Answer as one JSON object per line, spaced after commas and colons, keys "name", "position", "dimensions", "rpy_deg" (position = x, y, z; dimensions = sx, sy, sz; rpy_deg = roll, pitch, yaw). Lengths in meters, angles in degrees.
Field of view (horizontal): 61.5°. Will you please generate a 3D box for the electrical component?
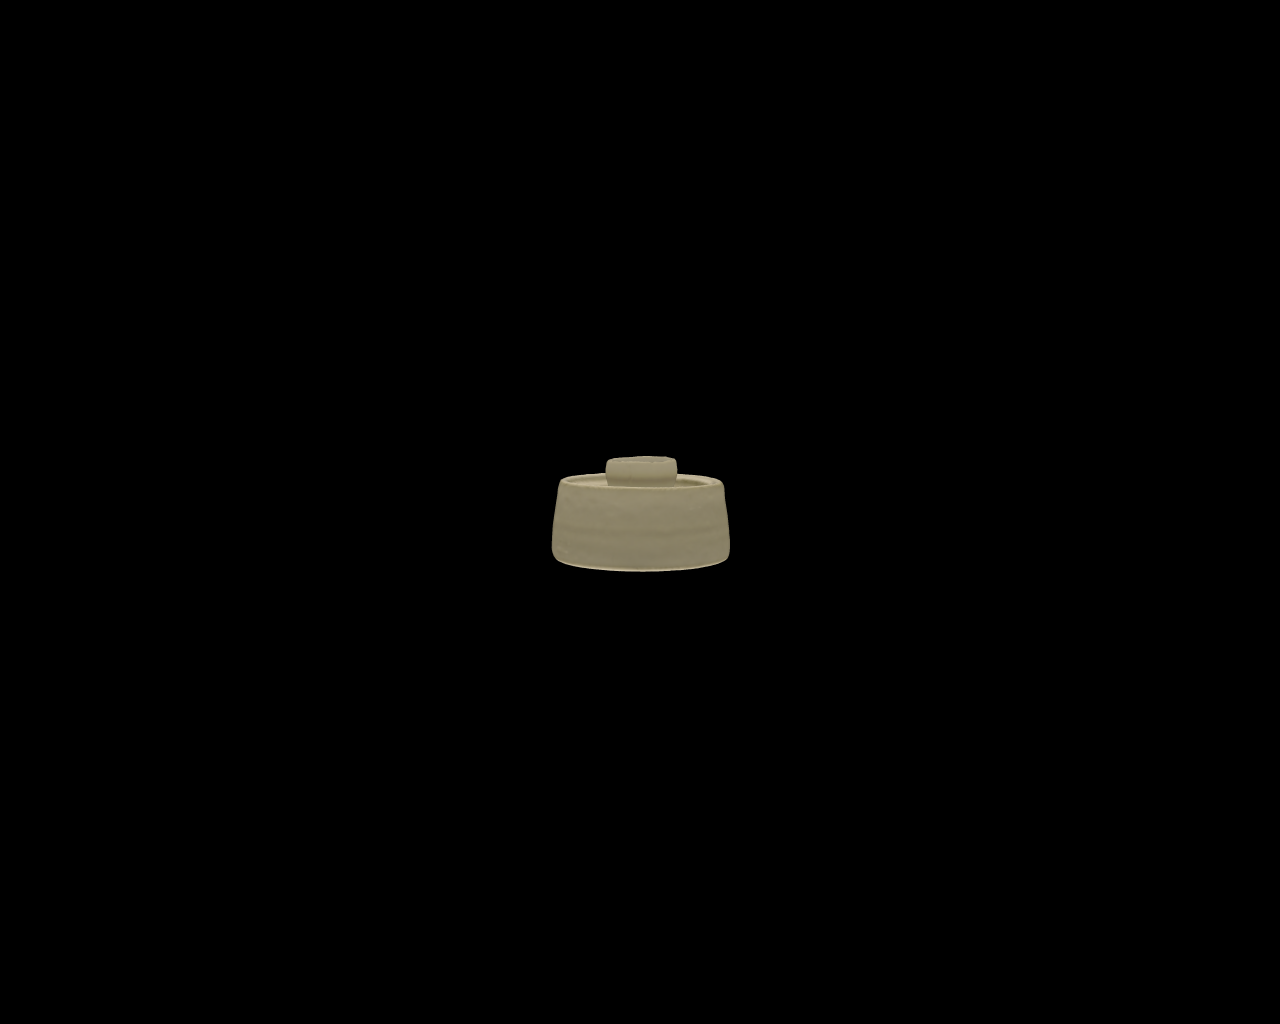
{"name": "electrical component", "position": [0.001, -0.003, 0.650], "dimensions": [0.108, 0.060, 0.108], "rpy_deg": [0, 7, 0]}
